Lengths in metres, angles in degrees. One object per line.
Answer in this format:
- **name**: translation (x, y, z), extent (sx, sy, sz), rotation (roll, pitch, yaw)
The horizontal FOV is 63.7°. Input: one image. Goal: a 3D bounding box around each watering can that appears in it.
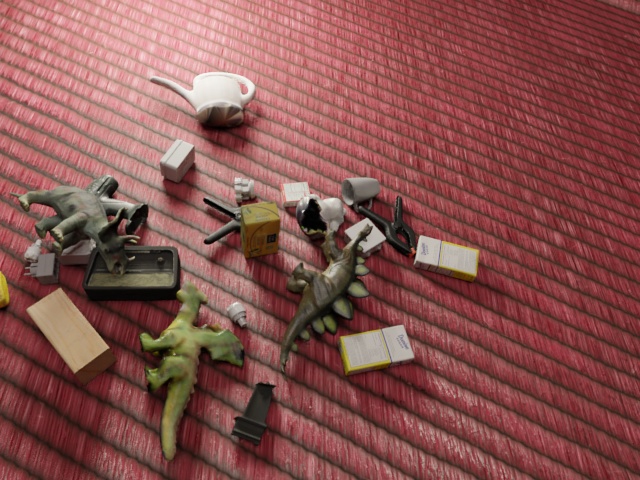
- **watering can**: translation (-0.383, -0.474, 1.716), extent (0.348, 0.229, 0.101), rotation (-5, -33, -13)

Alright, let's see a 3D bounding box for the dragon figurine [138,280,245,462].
- **dragon figurine**: translation (-0.294, 0.281, 1.219), extent (0.244, 0.418, 0.119), rotation (-10, -31, -24)

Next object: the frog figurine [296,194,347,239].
- **frog figurine**: translation (0.005, -0.076, 1.514), extent (0.121, 0.137, 0.161), rotation (-44, -2, 26)
